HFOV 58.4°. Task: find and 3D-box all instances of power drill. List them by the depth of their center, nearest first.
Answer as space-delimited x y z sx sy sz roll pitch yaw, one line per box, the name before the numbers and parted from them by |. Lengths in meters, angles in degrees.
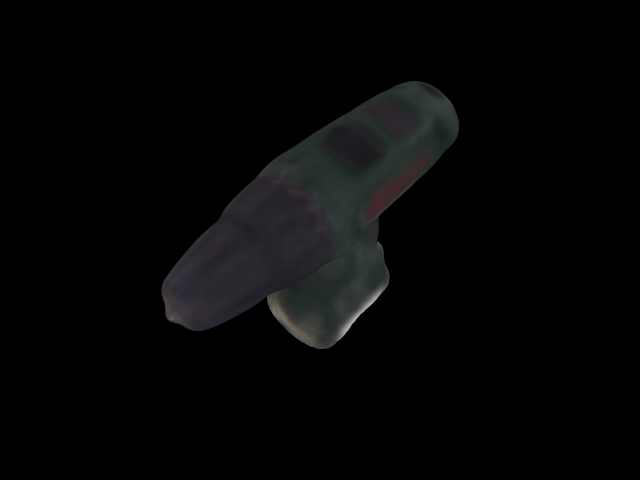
power drill | 0.004 0.001 0.400 0.075 0.208 0.230 38 71 17
